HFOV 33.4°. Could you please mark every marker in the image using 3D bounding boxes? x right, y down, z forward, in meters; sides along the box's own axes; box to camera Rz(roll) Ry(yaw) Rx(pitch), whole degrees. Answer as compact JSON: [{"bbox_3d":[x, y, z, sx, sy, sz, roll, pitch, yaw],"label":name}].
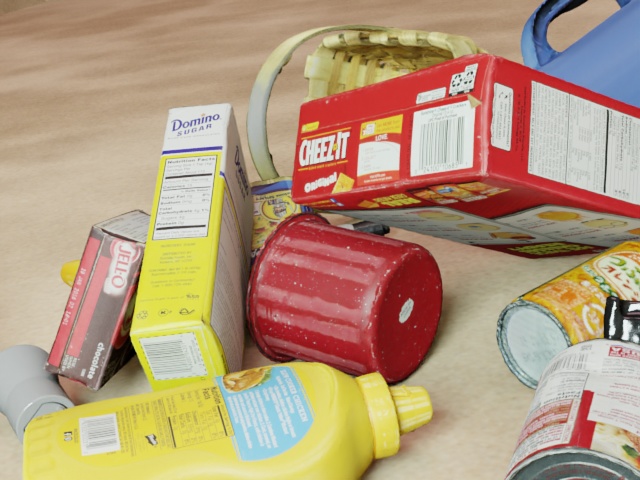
[{"bbox_3d":[-0.005,0.001,0.826,0.121,0.020,0.020,-10,19,-5],"label":"marker"}]

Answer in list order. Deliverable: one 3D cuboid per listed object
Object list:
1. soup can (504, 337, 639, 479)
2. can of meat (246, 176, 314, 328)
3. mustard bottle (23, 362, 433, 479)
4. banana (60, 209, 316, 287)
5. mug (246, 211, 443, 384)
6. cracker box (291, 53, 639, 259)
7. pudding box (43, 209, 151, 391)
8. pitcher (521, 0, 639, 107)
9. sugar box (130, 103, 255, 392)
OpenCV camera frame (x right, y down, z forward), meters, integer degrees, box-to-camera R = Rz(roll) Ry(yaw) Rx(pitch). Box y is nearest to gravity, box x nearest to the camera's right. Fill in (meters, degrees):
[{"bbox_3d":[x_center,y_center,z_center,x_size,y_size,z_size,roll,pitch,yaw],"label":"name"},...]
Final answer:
[{"bbox_3d":[0.117,0.091,0.447,0.069,0.068,0.102,0,21,22],"label":"soup can"},{"bbox_3d":[-0.047,0.008,0.717,0.102,0.057,0.084,-10,48,-4],"label":"can of meat"},{"bbox_3d":[-0.039,0.099,0.506,0.191,0.058,0.096,-12,22,-10],"label":"mustard bottle"},{"bbox_3d":[-0.091,0.019,0.783,0.197,0.037,0.070,-12,21,-7],"label":"banana"},{"bbox_3d":[0.024,0.038,0.628,0.082,0.093,0.117,12,-9,35],"label":"mug"},{"bbox_3d":[0.116,-0.041,0.634,0.213,0.072,0.164,11,-10,-35],"label":"cracker box"},{"bbox_3d":[-0.121,0.032,0.643,0.039,0.090,0.113,21,8,-1],"label":"pudding box"},{"bbox_3d":[0.226,-0.115,0.842,0.242,0.145,0.149,-33,36,-31],"label":"pitcher"},{"bbox_3d":[-0.068,0.012,0.611,0.048,0.093,0.176,-6,45,4],"label":"sugar box"}]
